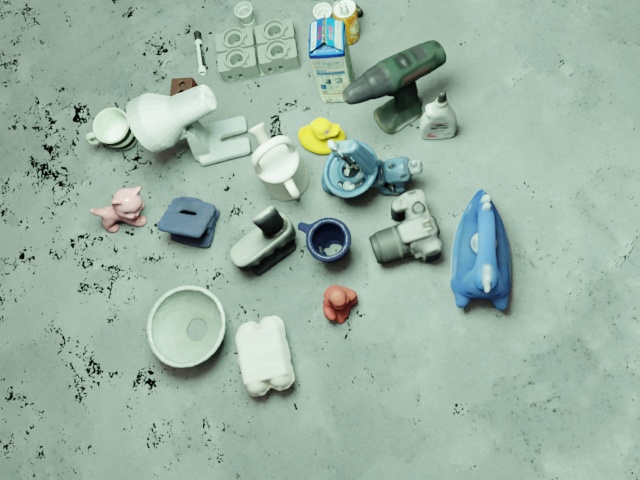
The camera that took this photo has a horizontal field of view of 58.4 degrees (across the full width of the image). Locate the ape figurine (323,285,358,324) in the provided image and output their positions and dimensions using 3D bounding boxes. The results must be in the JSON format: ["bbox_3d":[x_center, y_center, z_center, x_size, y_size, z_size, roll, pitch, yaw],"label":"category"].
[{"bbox_3d":[0.037,0.121,1.144,0.078,0.092,0.076,-23,72,2],"label":"ape figurine"}]

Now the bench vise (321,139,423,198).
[{"bbox_3d":[0.094,-0.161,1.147,0.207,0.220,0.121,-19,73,3],"label":"bench vise"}]

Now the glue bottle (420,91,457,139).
[{"bbox_3d":[0.245,-0.259,1.176,0.078,0.173,0.037,-7,74,7],"label":"glue bottle"}]

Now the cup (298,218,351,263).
[{"bbox_3d":[0.011,0.004,1.179,0.117,0.095,0.092,26,80,14],"label":"cup"}]

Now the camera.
[{"bbox_3d":[0.166,-0.018,1.159,0.136,0.101,0.143,-19,73,3],"label":"camera"}]

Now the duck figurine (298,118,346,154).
[{"bbox_3d":[0.000,-0.237,1.252,0.104,0.086,0.077,5,75,10],"label":"duck figurine"}]

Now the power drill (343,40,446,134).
[{"bbox_3d":[0.154,-0.308,1.184,0.229,0.208,0.075,-35,72,-2],"label":"power drill"}]

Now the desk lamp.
[{"bbox_3d":[-0.277,-0.250,1.230,0.203,0.214,0.118,-14,73,5],"label":"desk lamp"}]

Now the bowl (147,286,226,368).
[{"bbox_3d":[-0.265,0.181,1.182,0.167,0.075,0.167,-2,74,8],"label":"bowl"}]

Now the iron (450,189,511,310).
[{"bbox_3d":[0.316,0.001,1.110,0.118,0.141,0.258,1,75,9],"label":"iron"}]

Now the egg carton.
[{"bbox_3d":[-0.111,0.232,1.148,0.107,0.069,0.150,-16,73,4],"label":"egg carton"}]

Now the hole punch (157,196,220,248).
[{"bbox_3d":[-0.284,-0.046,1.239,0.108,0.091,0.101,10,76,11],"label":"hole punch"}]

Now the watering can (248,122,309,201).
[{"bbox_3d":[-0.094,-0.164,1.189,0.172,0.194,0.101,37,83,16],"label":"watering can"}]

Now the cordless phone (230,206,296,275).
[{"bbox_3d":[-0.127,-0.009,1.156,0.147,0.185,0.094,-40,73,-3],"label":"cordless phone"}]

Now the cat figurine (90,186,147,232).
[{"bbox_3d":[-0.438,-0.072,1.255,0.127,0.118,0.067,-14,73,5],"label":"cat figurine"}]
